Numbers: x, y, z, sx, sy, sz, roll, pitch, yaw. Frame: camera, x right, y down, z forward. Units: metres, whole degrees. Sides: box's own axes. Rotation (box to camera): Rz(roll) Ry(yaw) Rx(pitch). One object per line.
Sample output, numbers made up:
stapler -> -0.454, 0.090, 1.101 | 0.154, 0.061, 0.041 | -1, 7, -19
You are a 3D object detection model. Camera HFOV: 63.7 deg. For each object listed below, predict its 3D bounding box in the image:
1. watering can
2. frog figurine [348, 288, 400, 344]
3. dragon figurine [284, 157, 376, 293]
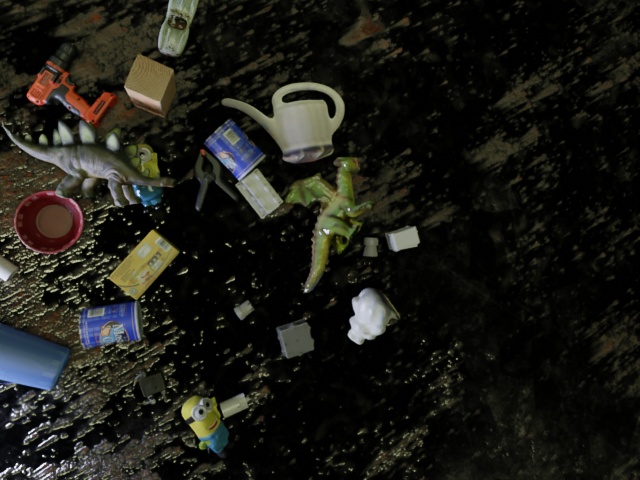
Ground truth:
watering can -> -0.089, -0.325, 1.454 | 0.349, 0.104, 0.224 | -11, 94, -15
frog figurine -> 0.138, 0.223, 1.512 | 0.160, 0.121, 0.139 | -36, 67, -2
dragon figurine -> 0.005, -0.075, 1.500 | 0.243, 0.121, 0.413 | 38, 79, 5
